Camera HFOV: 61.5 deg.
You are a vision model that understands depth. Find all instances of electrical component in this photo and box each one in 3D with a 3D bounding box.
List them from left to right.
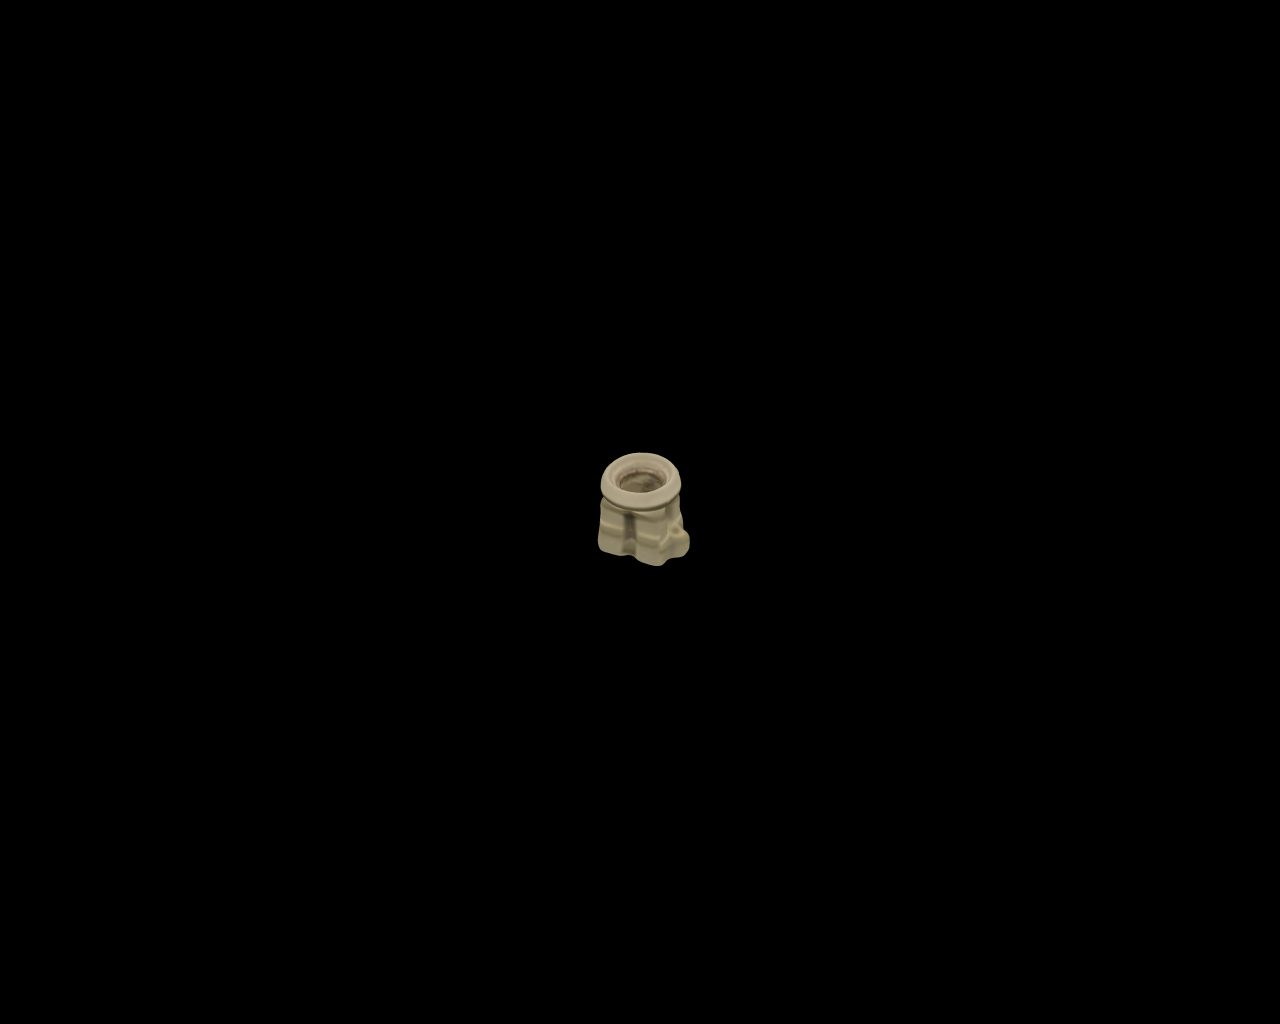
[{"bbox_3d":[0.001,-0.003,0.650,0.066,0.055,0.048,14,40,17],"label":"electrical component"}]
